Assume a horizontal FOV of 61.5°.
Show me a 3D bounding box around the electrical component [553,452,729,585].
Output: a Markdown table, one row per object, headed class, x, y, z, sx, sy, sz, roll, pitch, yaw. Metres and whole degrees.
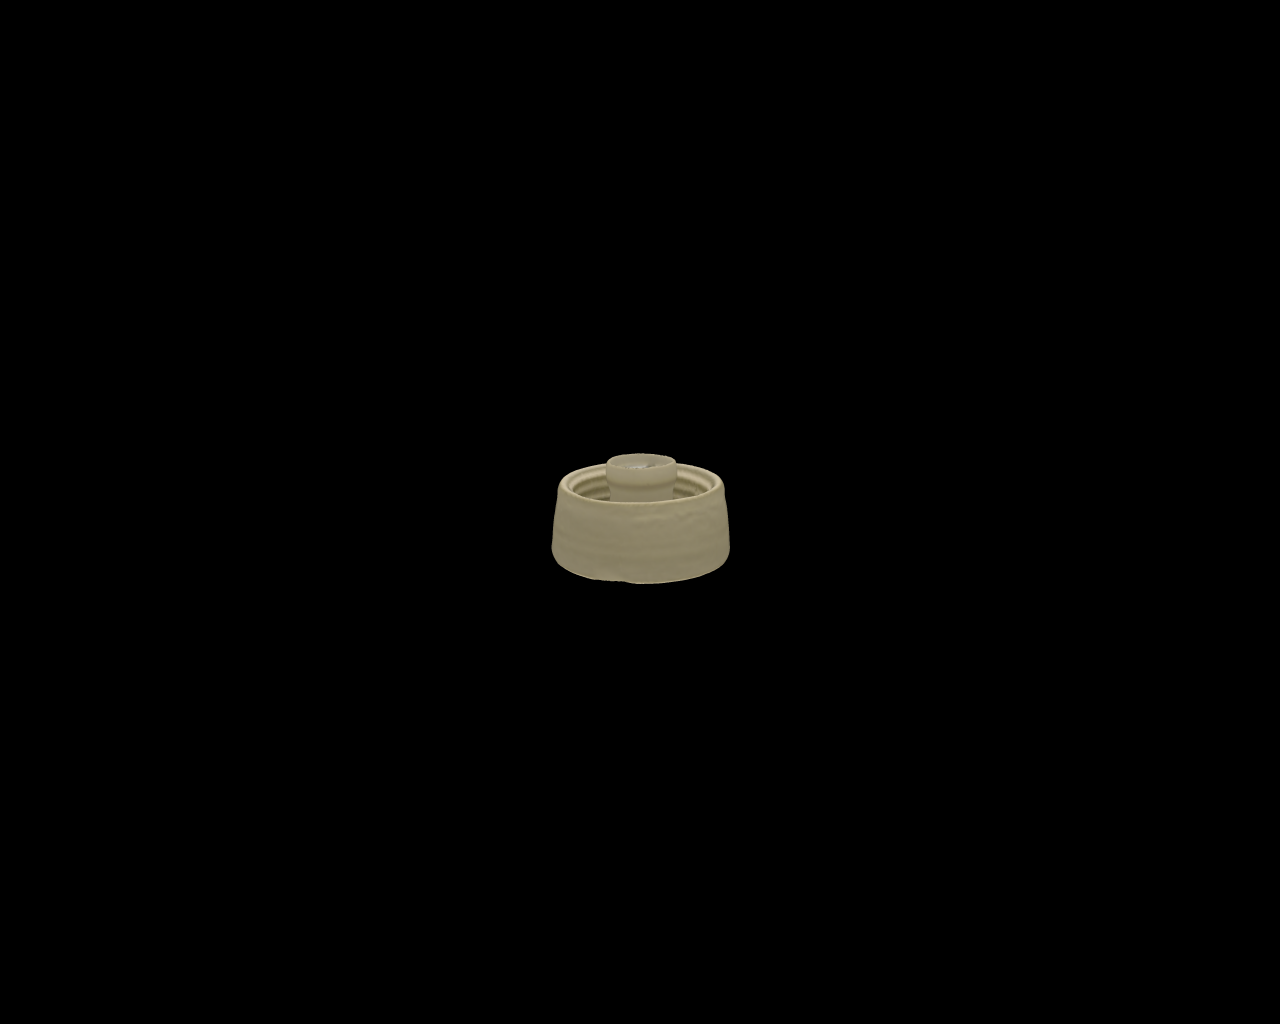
| class | x | y | z | sx | sy | sz | roll | pitch | yaw |
| --- | --- | --- | --- | --- | --- | --- | --- | --- | --- |
| electrical component | 0.001 | -0.003 | 0.650 | 0.108 | 0.060 | 0.108 | 0 | 17 | 0 |
